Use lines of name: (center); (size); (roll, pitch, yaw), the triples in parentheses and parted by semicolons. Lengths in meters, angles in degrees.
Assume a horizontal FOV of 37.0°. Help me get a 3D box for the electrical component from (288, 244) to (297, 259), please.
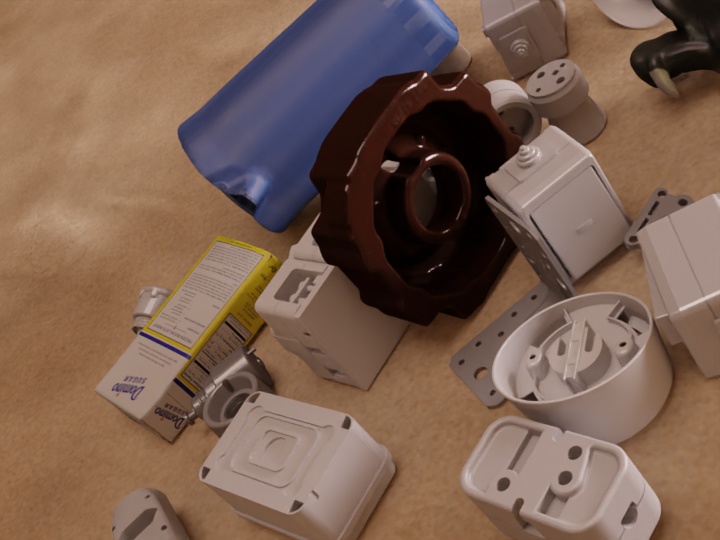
electrical component: (-0.027, -0.003, 0.876); (0.064, 0.042, 0.081); (-17, 40, 32)

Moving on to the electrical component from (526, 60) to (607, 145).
electrical component: (0.159, -0.128, 0.830); (0.045, 0.055, 0.045); (-25, 37, 21)

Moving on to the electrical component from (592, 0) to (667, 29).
electrical component: (0.229, -0.256, 0.875); (0.099, 0.099, 0.064); (14, 55, 50)

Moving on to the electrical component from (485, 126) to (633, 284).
electrical component: (0.135, -0.046, 0.724); (0.062, 0.096, 0.061); (-39, 35, 2)

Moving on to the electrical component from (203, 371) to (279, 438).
electrical component: (-0.083, 0.108, 0.800); (0.055, 0.047, 0.055); (-25, 37, 21)

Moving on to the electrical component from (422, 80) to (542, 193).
electrical component: (0.077, -0.107, 0.886); (0.138, 0.052, 0.073); (-33, 35, 9)

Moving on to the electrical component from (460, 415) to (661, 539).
electrical component: (0.111, 0.124, 0.588); (0.095, 0.059, 0.053); (10, 58, 49)

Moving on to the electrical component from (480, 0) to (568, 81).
electrical component: (0.145, -0.216, 0.936); (0.061, 0.061, 0.096); (-24, 37, 22)

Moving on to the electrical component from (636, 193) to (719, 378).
electrical component: (0.202, 0.015, 0.622); (0.061, 0.061, 0.096); (-27, 36, 18)

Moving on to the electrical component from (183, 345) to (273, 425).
electrical component: (-0.105, 0.093, 0.843); (0.078, 0.040, 0.040); (-38, 34, 3)

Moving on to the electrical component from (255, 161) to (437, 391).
electrical component: (0.000, 0.000, 0.805); (0.062, 0.089, 0.150); (9, 57, 48)

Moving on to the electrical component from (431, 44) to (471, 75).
electrical component: (0.071, -0.208, 1.002); (0.045, 0.055, 0.045); (-25, 37, 21)

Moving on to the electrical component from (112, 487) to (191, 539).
electrical component: (-0.158, 0.206, 0.764); (0.079, 0.043, 0.077); (-43, 34, -5)

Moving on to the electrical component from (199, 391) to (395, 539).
electrical component: (-0.042, 0.135, 0.722); (0.113, 0.057, 0.078); (7, 56, 47)

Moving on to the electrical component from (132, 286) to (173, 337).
electrical component: (-0.186, 0.048, 0.968); (0.048, 0.048, 0.062); (-4, 55, 41)

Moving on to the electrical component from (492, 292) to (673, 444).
electrical component: (0.133, 0.056, 0.639); (0.099, 0.064, 0.099); (-25, 37, 21)
